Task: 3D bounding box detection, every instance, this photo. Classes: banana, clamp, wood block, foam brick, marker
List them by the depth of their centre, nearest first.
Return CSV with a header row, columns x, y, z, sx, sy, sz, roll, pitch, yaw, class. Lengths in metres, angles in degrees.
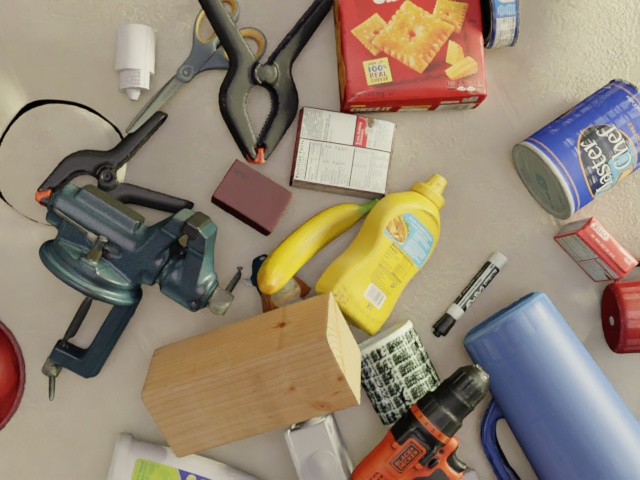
x,y,z,sx,sy,sz,roll,pitch,yaw,class
-0.070,0.141,1.111,0.206,0.090,0.090,-19,117,14,wood block
-0.015,0.005,1.167,0.197,0.070,0.037,-40,97,-37,banana
-0.232,-0.078,1.188,0.171,0.039,0.120,-7,76,-9,clamp
-0.076,-0.047,1.193,0.078,0.051,0.053,33,82,-2,foam brick
-0.076,-0.193,1.196,0.164,0.036,0.210,9,93,-24,clamp
0.171,0.064,1.224,0.020,0.020,0.121,41,82,-1,marker

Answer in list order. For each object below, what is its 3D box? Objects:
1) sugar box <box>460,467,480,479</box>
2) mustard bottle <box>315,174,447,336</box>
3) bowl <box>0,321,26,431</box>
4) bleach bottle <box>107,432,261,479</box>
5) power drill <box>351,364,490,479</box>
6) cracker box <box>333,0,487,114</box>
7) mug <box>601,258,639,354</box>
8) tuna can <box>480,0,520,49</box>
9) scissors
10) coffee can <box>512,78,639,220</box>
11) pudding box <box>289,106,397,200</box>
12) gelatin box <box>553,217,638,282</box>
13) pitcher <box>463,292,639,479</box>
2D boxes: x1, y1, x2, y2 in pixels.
x,y,z,sx,sy,sz,roll,pitch,yaw,class
0.111,0.333,1.182,0.176,0.048,0.093,-25,88,-11,sugar box
0.080,0.006,1.190,0.191,0.058,0.096,-54,129,-8,mustard bottle
-0.401,0.147,1.141,0.162,0.055,0.162,1,84,-6,bowl
-0.106,0.284,1.156,0.250,0.068,0.102,13,85,-7,bleach bottle
0.154,0.246,1.121,0.187,0.057,0.184,44,98,-5,power drill
0.099,-0.256,1.219,0.164,0.072,0.214,-3,85,-6,cracker box
0.368,0.075,1.212,0.081,0.093,0.117,-4,68,-2,mug
0.201,-0.263,1.223,0.033,0.086,0.086,-7,86,-5,tuna can
-0.131,-0.185,1.206,0.096,0.016,0.201,28,76,-8,scissors
0.305,-0.103,1.210,0.140,0.103,0.103,-34,89,-8,coffee can
0.026,-0.098,1.214,0.113,0.039,0.090,9,83,-3,pudding box
0.311,0.011,1.207,0.030,0.089,0.073,-44,90,-7,gelatin box
0.255,0.189,1.175,0.149,0.145,0.243,-30,85,-21,pitcher
